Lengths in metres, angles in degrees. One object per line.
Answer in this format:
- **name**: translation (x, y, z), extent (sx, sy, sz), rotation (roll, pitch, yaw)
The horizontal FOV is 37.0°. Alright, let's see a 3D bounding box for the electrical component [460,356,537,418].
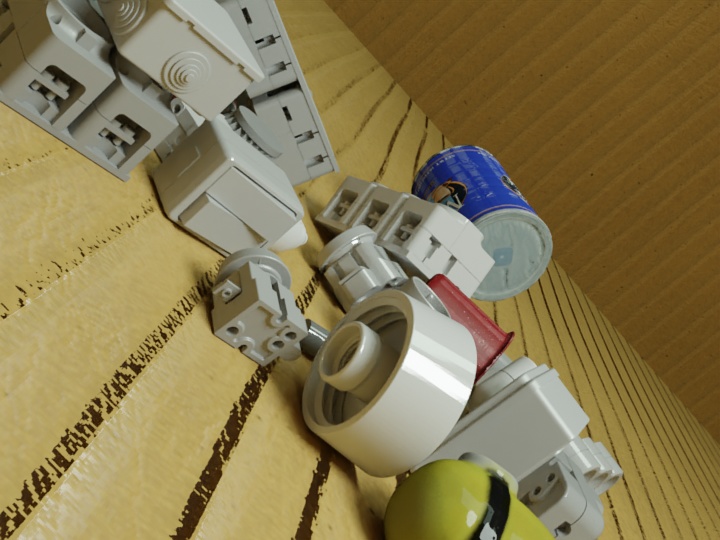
- **electrical component**: translation (0.116, 0.119, 0.873), extent (0.053, 0.059, 0.095), rotation (53, -22, 18)

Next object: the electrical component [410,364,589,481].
- **electrical component**: translation (0.101, 0.122, 0.767), extent (0.056, 0.109, 0.109), rotation (54, 13, 11)

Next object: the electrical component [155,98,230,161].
- **electrical component**: translation (-0.123, -0.094, 0.803), extent (0.081, 0.042, 0.064), rotation (54, 17, 24)

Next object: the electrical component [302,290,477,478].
- **electrical component**: translation (0.010, 0.063, 0.646), extent (0.060, 0.108, 0.108), rotation (35, 17, -26)

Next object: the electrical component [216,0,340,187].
- **electrical component**: translation (-0.085, -0.181, 1.010), extent (0.105, 0.060, 0.186), rotation (-108, 177, -60)

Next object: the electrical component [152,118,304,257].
- **electrical component**: translation (-0.085, -0.047, 0.741), extent (0.096, 0.062, 0.061), rotation (37, 17, -43)

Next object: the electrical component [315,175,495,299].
- **electrical component**: translation (0.042, -0.031, 0.987), extent (0.089, 0.061, 0.150), rotation (42, -10, -36)

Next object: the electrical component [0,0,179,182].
- **electrical component**: translation (-0.192, -0.157, 0.708), extent (0.105, 0.060, 0.186), rotation (36, 18, -45)

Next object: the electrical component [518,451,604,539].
- **electrical component**: translation (0.161, 0.190, 0.889), extent (0.059, 0.054, 0.095), rotation (44, 13, -19)

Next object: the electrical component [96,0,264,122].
- **electrical component**: translation (-0.118, -0.152, 0.685), extent (0.100, 0.048, 0.099), rotation (36, 18, -46)

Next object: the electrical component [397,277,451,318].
- **electrical component**: translation (0.037, 0.059, 0.807), extent (0.079, 0.077, 0.044), rotation (48, 13, -6)

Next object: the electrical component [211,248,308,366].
- **electrical component**: translation (-0.064, 0.019, 0.657), extent (0.066, 0.048, 0.055), rotation (39, 23, -38)

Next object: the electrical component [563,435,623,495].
- **electrical component**: translation (0.211, 0.185, 1.077), extent (0.073, 0.052, 0.138), rotation (55, 14, 27)

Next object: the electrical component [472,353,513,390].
- **electrical component**: translation (0.127, 0.103, 1.054), extent (0.077, 0.044, 0.079), rotation (44, 14, -22)

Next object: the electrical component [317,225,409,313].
- **electrical component**: translation (0.000, 0.000, 0.903), extent (0.057, 0.058, 0.078), rotation (55, 14, 15)

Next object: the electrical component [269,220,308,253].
- **electrical component**: translation (-0.063, -0.033, 0.821), extent (0.040, 0.040, 0.078), rotation (55, 14, 24)

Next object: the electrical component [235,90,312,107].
- **electrical component**: translation (-0.088, -0.176, 1.117), extent (0.096, 0.061, 0.061), rotation (45, 13, -17)
